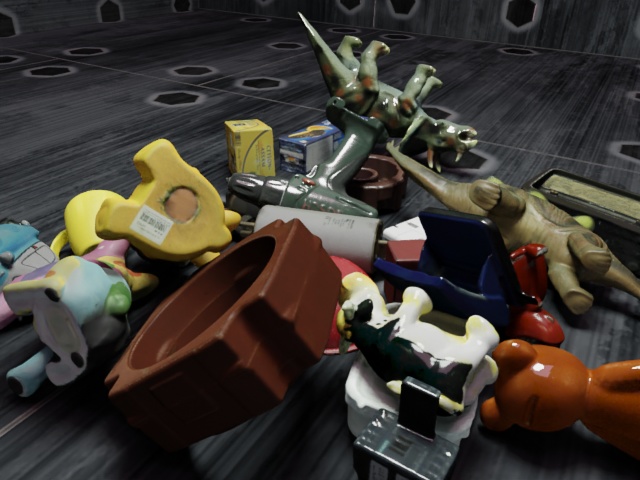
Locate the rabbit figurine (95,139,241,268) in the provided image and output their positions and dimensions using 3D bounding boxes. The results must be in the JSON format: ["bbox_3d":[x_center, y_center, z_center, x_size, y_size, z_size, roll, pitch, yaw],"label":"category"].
[{"bbox_3d":[-0.173,-0.031,0.632,0.162,0.122,0.173,25,-14,-29],"label":"rabbit figurine"}]

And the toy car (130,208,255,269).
[{"bbox_3d":[-0.176,-0.015,0.774,0.089,0.053,0.202,17,26,29],"label":"toy car"}]

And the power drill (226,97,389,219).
[{"bbox_3d":[0.000,-0.114,0.826,0.232,0.086,0.207,27,70,0],"label":"power drill"}]

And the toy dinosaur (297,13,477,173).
[{"bbox_3d":[0.110,-0.274,1.056,0.405,0.192,0.131,23,7,-2],"label":"toy dinosaur"}]

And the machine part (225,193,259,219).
[{"bbox_3d":[-0.086,-0.055,0.882,0.139,0.039,0.084,10,39,11],"label":"machine part"}]

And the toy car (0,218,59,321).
[{"bbox_3d":[-0.371,0.044,0.645,0.103,0.109,0.162,23,17,-8],"label":"toy car"}]

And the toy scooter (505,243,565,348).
[{"bbox_3d":[0.205,0.047,0.622,0.075,0.135,0.184,-19,35,-29],"label":"toy scooter"}]

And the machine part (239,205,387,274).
[{"bbox_3d":[-0.002,-0.002,0.745,0.243,0.079,0.079,8,30,15],"label":"machine part"}]

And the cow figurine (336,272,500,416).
[{"bbox_3d":[0.067,0.092,0.483,0.168,0.068,0.098,24,43,34],"label":"cow figurine"}]

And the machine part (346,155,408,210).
[{"bbox_3d":[0.070,-0.103,0.954,0.179,0.056,0.179,0,29,0],"label":"machine part"}]

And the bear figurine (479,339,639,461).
[{"bbox_3d":[0.257,0.134,0.498,0.196,0.120,0.132,9,27,22],"label":"bear figurine"}]

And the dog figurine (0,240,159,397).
[{"bbox_3d":[-0.241,0.054,0.585,0.192,0.108,0.219,-21,15,26],"label":"dog figurine"}]

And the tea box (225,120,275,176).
[{"bbox_3d":[-0.129,-0.162,0.973,0.068,0.098,0.170,-6,20,-13],"label":"tea box"}]

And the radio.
[{"bbox_3d":[0.429,-0.034,0.833,0.131,0.073,0.230,-24,38,-37],"label":"radio"}]

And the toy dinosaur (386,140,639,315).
[{"bbox_3d":[0.261,-0.029,0.754,0.472,0.105,0.198,37,25,21],"label":"toy dinosaur"}]

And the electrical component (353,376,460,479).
[{"bbox_3d":[0.068,0.169,0.418,0.075,0.119,0.048,21,35,26],"label":"electrical component"}]

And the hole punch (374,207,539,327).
[{"bbox_3d":[0.131,0.040,0.546,0.092,0.115,0.142,-42,26,-20],"label":"hole punch"}]

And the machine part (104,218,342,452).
[{"bbox_3d":[-0.083,0.082,0.502,0.201,0.087,0.201,-31,21,24],"label":"machine part"}]

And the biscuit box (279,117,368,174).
[{"bbox_3d":[0.012,-0.175,0.967,0.063,0.059,0.203,18,33,32],"label":"biscuit box"}]
